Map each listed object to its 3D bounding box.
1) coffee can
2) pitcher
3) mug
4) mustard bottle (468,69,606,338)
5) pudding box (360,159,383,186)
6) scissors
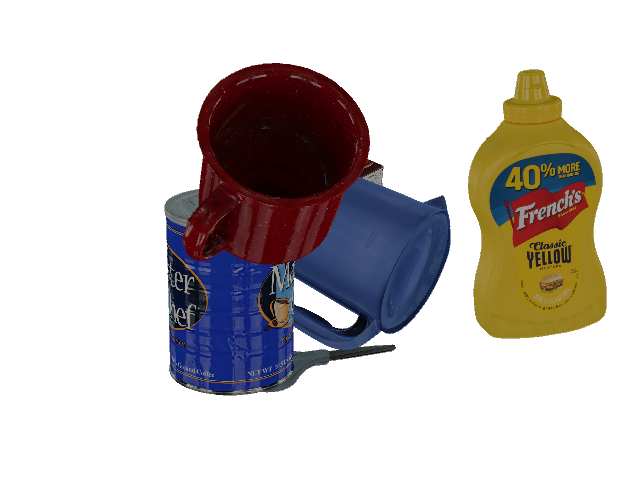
[{"bbox_3d":[-0.071,0.038,0.849,0.103,0.140,0.103,1,18,-1],"label":"coffee can"},{"bbox_3d":[-0.004,-0.006,1.075,0.243,0.145,0.149,26,28,25],"label":"pitcher"},{"bbox_3d":[-0.033,-0.031,0.596,0.093,0.117,0.082,37,-29,10],"label":"mug"},{"bbox_3d":[0.157,-0.028,0.775,0.096,0.191,0.058,-8,17,-6],"label":"mustard bottle"},{"bbox_3d":[0.014,-0.081,1.407,0.090,0.039,0.113,26,42,37],"label":"pudding box"},{"bbox_3d":[-0.005,0.143,1.214,0.201,0.016,0.096,1,24,-8],"label":"scissors"}]
